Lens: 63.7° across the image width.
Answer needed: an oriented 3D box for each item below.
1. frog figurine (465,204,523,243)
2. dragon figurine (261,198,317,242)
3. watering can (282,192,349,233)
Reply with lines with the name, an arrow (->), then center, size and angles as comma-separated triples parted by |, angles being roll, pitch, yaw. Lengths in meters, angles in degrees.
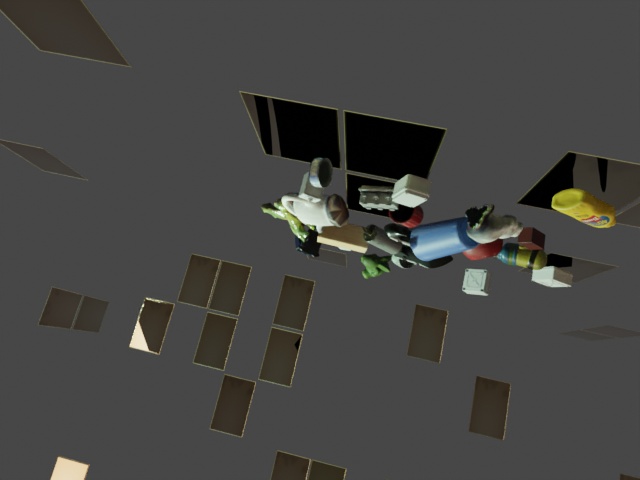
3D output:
frog figurine -> 0.531, -0.033, 1.562 | 0.158, 0.125, 0.135 | 30, 142, -18
dragon figurine -> -0.131, -0.090, 2.124 | 0.243, 0.124, 0.405 | 31, 164, -1
watering can -> 0.006, -0.094, 1.863 | 0.224, 0.105, 0.343 | 5, 163, 29
